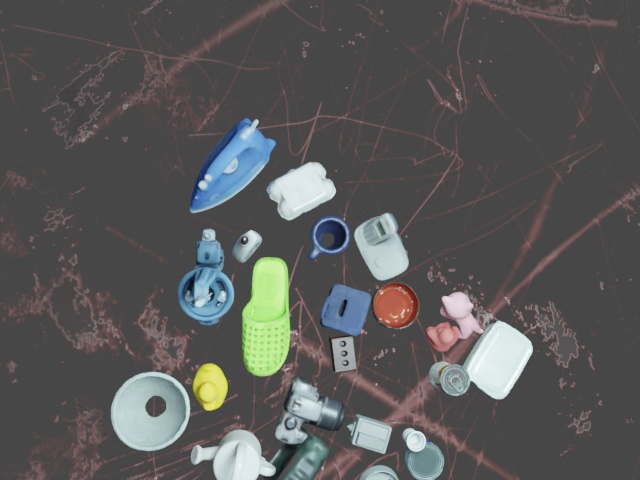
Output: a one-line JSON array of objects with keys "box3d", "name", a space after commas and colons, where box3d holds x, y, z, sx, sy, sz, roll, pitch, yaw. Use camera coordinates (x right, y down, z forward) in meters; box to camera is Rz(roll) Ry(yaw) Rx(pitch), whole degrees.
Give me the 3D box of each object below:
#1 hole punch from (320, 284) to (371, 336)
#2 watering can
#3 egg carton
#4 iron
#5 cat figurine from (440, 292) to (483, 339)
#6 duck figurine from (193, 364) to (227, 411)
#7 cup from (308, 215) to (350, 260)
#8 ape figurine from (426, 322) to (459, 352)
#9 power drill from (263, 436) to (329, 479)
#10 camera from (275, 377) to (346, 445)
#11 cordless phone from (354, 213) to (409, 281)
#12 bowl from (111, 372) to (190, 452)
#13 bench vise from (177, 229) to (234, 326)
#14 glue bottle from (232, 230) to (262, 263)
[{"box3d": [0.057, 0.163, 1.327, 0.101, 0.091, 0.109, 19, 81, -3], "name": "hole punch"}, {"box3d": [-0.182, 0.472, 1.208, 0.173, 0.194, 0.101, -6, 83, -7], "name": "watering can"}, {"box3d": [-0.045, -0.119, 1.364, 0.150, 0.069, 0.107, -30, 86, -9], "name": "egg carton"}, {"box3d": [-0.217, -0.171, 1.316, 0.118, 0.141, 0.258, 39, 80, 0], "name": "iron"}, {"box3d": [0.335, 0.172, 1.342, 0.067, 0.117, 0.128, -38, 88, -9], "name": "cat figurine"}, {"box3d": [-0.247, 0.330, 1.275, 0.077, 0.086, 0.104, -5, 83, -6], "name": "duck figurine"}, {"box3d": [0.012, 0.005, 1.341, 0.091, 0.095, 0.118, 40, 80, 1], "name": "cup"}, {"box3d": [0.290, 0.226, 1.343, 0.078, 0.092, 0.076, 18, 81, -3], "name": "ape figurine"}, {"box3d": [-0.071, 0.511, 1.208, 0.075, 0.208, 0.230, 37, 80, 0], "name": "power drill"}, {"box3d": [-0.018, 0.396, 1.283, 0.137, 0.100, 0.143, 20, 81, -3], "name": "camera"}, {"box3d": [0.152, 0.012, 1.310, 0.094, 0.185, 0.147, -28, 86, -9], "name": "cordless phone"}, {"box3d": [-0.367, 0.372, 1.262, 0.167, 0.074, 0.167, 1, 82, -6], "name": "bowl"}, {"box3d": [-0.259, 0.082, 1.239, 0.121, 0.219, 0.207, -16, 84, -8], "name": "bench vise"}, {"box3d": [-0.165, 0.008, 1.282, 0.037, 0.173, 0.078, 41, 80, 1], "name": "glue bottle"}]
